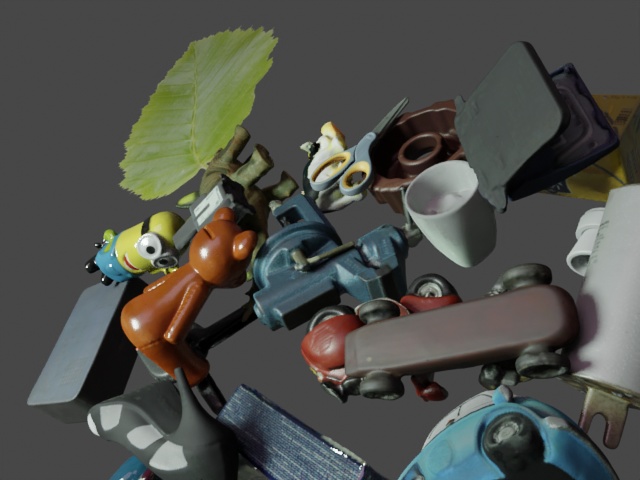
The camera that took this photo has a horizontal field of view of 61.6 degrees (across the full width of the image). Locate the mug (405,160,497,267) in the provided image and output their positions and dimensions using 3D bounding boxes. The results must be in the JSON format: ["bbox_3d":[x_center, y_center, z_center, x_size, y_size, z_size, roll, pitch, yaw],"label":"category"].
[{"bbox_3d":[0.157,-0.030,0.589,0.109,0.107,0.081,-44,39,-12],"label":"mug"}]

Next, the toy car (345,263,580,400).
[{"bbox_3d":[0.113,0.083,0.458,0.202,0.053,0.089,-20,55,28],"label":"toy car"}]

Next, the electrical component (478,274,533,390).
[{"bbox_3d":[0.173,0.087,0.495,0.078,0.045,0.102,39,75,18],"label":"electrical component"}]

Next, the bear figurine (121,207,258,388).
[{"bbox_3d":[-0.147,0.065,0.677,0.196,0.131,0.120,-44,43,-11],"label":"bear figurine"}]

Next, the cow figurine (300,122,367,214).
[{"bbox_3d":[0.009,-0.109,0.829,0.098,0.068,0.167,-31,38,19],"label":"cow figurine"}]

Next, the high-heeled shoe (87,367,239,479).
[{"bbox_3d":[-0.174,0.228,0.583,0.249,0.086,0.145,-34,73,41],"label":"high-heeled shoe"}]

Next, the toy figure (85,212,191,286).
[{"bbox_3d":[-0.281,0.013,0.828,0.180,0.082,0.089,-18,60,31],"label":"toy figure"}]

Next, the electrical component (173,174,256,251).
[{"bbox_3d":[-0.152,-0.027,0.762,0.119,0.047,0.075,-48,43,12],"label":"electrical component"}]

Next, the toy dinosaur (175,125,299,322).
[{"bbox_3d":[-0.133,-0.053,0.869,0.198,0.105,0.472,-46,33,7],"label":"toy dinosaur"}]

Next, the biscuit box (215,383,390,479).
[{"bbox_3d":[-0.026,0.213,0.539,0.203,0.059,0.063,15,65,47],"label":"biscuit box"}]

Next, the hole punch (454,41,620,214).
[{"bbox_3d":[0.200,-0.106,0.511,0.115,0.092,0.142,-50,47,48],"label":"hole punch"}]

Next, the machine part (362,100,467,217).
[{"bbox_3d":[0.143,-0.113,0.727,0.179,0.056,0.179,-22,40,20],"label":"machine part"}]

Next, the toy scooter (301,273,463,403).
[{"bbox_3d":[0.066,0.116,0.550,0.184,0.075,0.135,-23,42,14],"label":"toy scooter"}]

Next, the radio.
[{"bbox_3d":[-0.354,0.169,0.853,0.131,0.073,0.230,-19,41,27],"label":"radio"}]

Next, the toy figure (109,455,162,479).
[{"bbox_3d":[-0.194,0.259,0.639,0.064,0.057,0.154,25,65,42],"label":"toy figure"}]

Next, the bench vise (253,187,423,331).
[{"bbox_3d":[0.003,0.005,0.679,0.224,0.128,0.241,-36,42,1],"label":"bench vise"}]

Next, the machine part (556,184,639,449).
[{"bbox_3d":[0.253,0.044,0.435,0.079,0.079,0.243,10,71,45],"label":"machine part"}]

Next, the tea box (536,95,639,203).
[{"bbox_3d":[0.257,-0.102,0.585,0.170,0.098,0.068,15,63,49],"label":"tea box"}]

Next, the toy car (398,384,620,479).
[{"bbox_3d":[0.137,0.175,0.420,0.161,0.109,0.103,-37,13,23],"label":"toy car"}]
